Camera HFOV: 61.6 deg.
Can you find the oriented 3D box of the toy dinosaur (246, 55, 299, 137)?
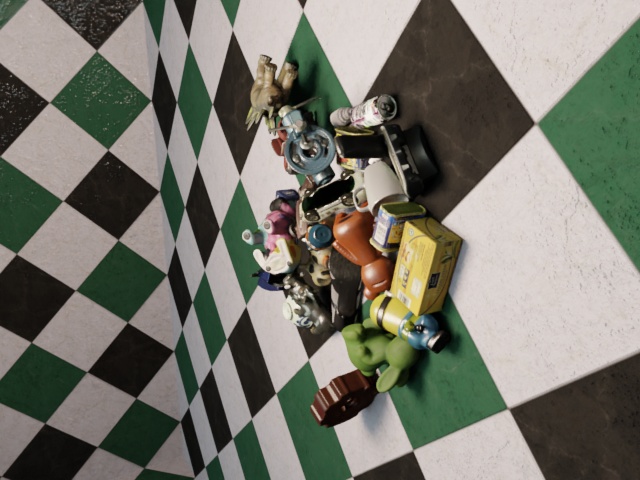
[{"bbox_3d":[-0.142,-0.391,1.452,0.472,0.105,0.198,-102,33,-66],"label":"toy dinosaur"}]

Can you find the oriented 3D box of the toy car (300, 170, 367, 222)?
[{"bbox_3d":[0.029,-0.098,1.239,0.202,0.056,0.073,-22,60,39],"label":"toy car"}]

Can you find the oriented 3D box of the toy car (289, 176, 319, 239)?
[{"bbox_3d":[-0.035,-0.092,1.376,0.089,0.053,0.202,-33,34,43],"label":"toy car"}]

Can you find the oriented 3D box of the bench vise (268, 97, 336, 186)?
[{"bbox_3d":[-0.037,-0.241,1.233,0.240,0.129,0.223,53,-160,-78],"label":"bench vise"}]

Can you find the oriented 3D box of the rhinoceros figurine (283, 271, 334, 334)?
[{"bbox_3d":[-0.030,0.170,1.445,0.190,0.073,0.112,51,161,4],"label":"rhinoceros figurine"}]

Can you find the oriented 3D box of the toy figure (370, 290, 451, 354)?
[{"bbox_3d":[0.179,0.168,1.107,0.180,0.089,0.082,38,153,43],"label":"toy figure"}]

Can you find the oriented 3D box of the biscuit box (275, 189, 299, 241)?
[{"bbox_3d":[-0.100,-0.049,1.588,0.063,0.059,0.202,44,135,47],"label":"biscuit box"}]

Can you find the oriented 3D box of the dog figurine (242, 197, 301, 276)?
[{"bbox_3d":[-0.092,-0.018,1.439,0.108,0.219,0.191,-31,92,31],"label":"dog figurine"}]

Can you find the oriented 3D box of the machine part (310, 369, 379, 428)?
[{"bbox_3d":[0.062,0.389,1.316,0.056,0.179,0.179,55,142,35],"label":"machine part"}]

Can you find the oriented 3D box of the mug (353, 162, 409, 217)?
[{"bbox_3d":[0.122,-0.106,1.134,0.080,0.110,0.107,49,-158,-53],"label":"mug"}]

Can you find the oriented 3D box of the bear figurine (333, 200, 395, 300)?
[{"bbox_3d":[0.115,0.023,1.195,0.120,0.132,0.195,-29,103,26],"label":"bear figurine"}]

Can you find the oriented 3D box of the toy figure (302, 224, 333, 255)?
[{"bbox_3d":[-0.003,-0.002,1.270,0.154,0.058,0.064,139,109,-79],"label":"toy figure"}]

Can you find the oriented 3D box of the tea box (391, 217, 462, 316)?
[{"bbox_3d":[0.205,0.052,1.057,0.098,0.068,0.169,46,136,46],"label":"tea box"}]

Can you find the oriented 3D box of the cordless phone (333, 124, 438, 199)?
[{"bbox_3d":[0.121,-0.151,1.030,0.089,0.184,0.146,-40,63,53],"label":"cordless phone"}]

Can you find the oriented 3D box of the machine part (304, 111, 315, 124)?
[{"bbox_3d":[-0.034,-0.261,1.403,0.039,0.084,0.138,9,117,35],"label":"machine part"}]

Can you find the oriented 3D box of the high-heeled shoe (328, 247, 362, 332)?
[{"bbox_3d":[0.065,0.109,1.360,0.145,0.086,0.248,71,-158,-78],"label":"high-heeled shoe"}]

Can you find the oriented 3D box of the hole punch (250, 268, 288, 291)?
[{"bbox_3d":[-0.119,0.115,1.607,0.116,0.142,0.092,-31,75,47],"label":"hole punch"}]

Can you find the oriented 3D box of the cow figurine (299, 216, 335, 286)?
[{"bbox_3d":[0.002,0.029,1.402,0.127,0.085,0.194,22,118,53],"label":"cow figurine"}]

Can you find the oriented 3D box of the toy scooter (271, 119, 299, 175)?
[{"bbox_3d":[-0.091,-0.281,1.492,0.135,0.075,0.183,52,145,44],"label":"toy scooter"}]

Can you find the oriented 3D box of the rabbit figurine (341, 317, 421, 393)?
[{"bbox_3d":[0.145,0.251,1.182,0.170,0.121,0.159,-8,85,47],"label":"rabbit figurine"}]
